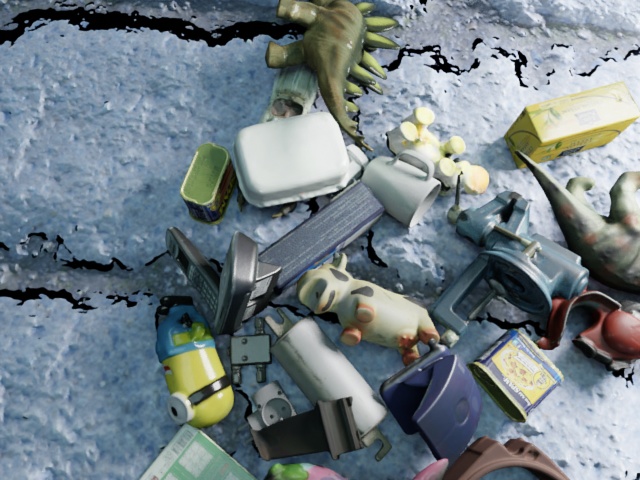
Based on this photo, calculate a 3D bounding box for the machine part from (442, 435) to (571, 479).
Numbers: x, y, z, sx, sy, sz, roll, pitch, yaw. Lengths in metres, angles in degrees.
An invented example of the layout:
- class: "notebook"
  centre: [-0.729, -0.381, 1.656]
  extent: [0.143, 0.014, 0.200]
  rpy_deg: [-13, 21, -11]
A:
- class: "machine part"
  centre: [0.241, 0.372, 0.679]
  extent: [0.201, 0.087, 0.201]
  rpy_deg: [-41, 77, -12]

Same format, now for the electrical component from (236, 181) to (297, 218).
- class: "electrical component"
  centre: [-0.084, -0.076, 0.831]
  extent: [0.102, 0.045, 0.078]
  rpy_deg: [12, 45, -1]

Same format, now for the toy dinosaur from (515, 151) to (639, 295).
- class: "toy dinosaur"
  centre: [0.458, 0.013, 0.784]
  extent: [0.405, 0.131, 0.192]
  rpy_deg: [19, 73, 11]

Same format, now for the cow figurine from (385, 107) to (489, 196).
- class: "cow figurine"
  centre: [0.177, -0.122, 0.834]
  extent: [0.167, 0.098, 0.068]
  rpy_deg: [40, 70, -9]

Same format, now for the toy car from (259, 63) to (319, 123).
- class: "toy car"
  centre: [-0.049, -0.213, 0.865]
  extent: [0.074, 0.056, 0.201]
  rpy_deg: [16, 74, 3]

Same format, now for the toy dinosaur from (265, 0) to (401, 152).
- class: "toy dinosaur"
  centre: [0.022, -0.306, 0.830]
  extent: [0.199, 0.105, 0.471]
  rpy_deg: [12, 52, -7]

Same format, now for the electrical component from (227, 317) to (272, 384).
- class: "electrical component"
  centre: [-0.101, 0.157, 0.768]
  extent: [0.063, 0.021, 0.094]
  rpy_deg: [-2, 74, -2]

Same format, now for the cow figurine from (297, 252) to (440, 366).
- class: "cow figurine"
  centre: [0.061, 0.089, 0.752]
  extent: [0.195, 0.127, 0.085]
  rpy_deg: [21, 115, -9]

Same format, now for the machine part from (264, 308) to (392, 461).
- class: "machine part"
  centre: [0.012, 0.190, 0.733]
  extent: [0.079, 0.079, 0.243]
  rpy_deg: [-39, 77, -12]

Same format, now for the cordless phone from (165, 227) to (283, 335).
- class: "cordless phone"
  centre: [-0.150, 0.027, 0.747]
  extent: [0.089, 0.146, 0.184]
  rpy_deg: [-32, 68, -36]

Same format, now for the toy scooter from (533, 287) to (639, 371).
- class: "toy scooter"
  centre: [0.380, 0.124, 0.765]
  extent: [0.184, 0.075, 0.135]
  rpy_deg: [36, 75, 12]

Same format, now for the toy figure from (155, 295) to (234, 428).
- class: "toy figure"
  centre: [-0.175, 0.164, 0.735]
  extent: [0.089, 0.082, 0.180]
  rpy_deg: [-14, 71, -4]

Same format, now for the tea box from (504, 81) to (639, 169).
- class: "tea box"
  centre: [0.393, -0.179, 0.845]
  extent: [0.170, 0.098, 0.068]
  rpy_deg: [-17, 74, -5]

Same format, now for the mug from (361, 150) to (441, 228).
- class: "mug"
  centre: [0.119, -0.087, 0.808]
  extent: [0.107, 0.109, 0.081]
  rpy_deg: [33, 49, 18]

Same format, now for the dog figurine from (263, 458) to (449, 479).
- class: "dog figurine"
  centre: [0.050, 0.315, 0.642]
  extent: [0.219, 0.108, 0.191]
  rpy_deg: [-39, 76, 12]

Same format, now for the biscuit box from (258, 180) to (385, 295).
- class: "biscuit box"
  centre: [-0.002, -0.002, 0.800]
  extent: [0.203, 0.059, 0.063]
  rpy_deg: [-36, 78, -12]

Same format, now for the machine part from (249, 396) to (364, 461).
- class: "machine part"
  centre: [-0.018, 0.246, 0.679]
  extent: [0.139, 0.039, 0.084]
  rpy_deg: [-13, 91, 7]

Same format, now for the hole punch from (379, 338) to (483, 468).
- class: "hole punch"
  centre: [0.157, 0.214, 0.696]
  extent: [0.116, 0.092, 0.142]
  rpy_deg: [-36, 115, -6]

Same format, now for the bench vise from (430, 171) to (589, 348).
- class: "bench vise"
  centre: [0.235, 0.044, 0.757]
  extent: [0.224, 0.128, 0.240]
  rpy_deg: [40, 77, 23]
